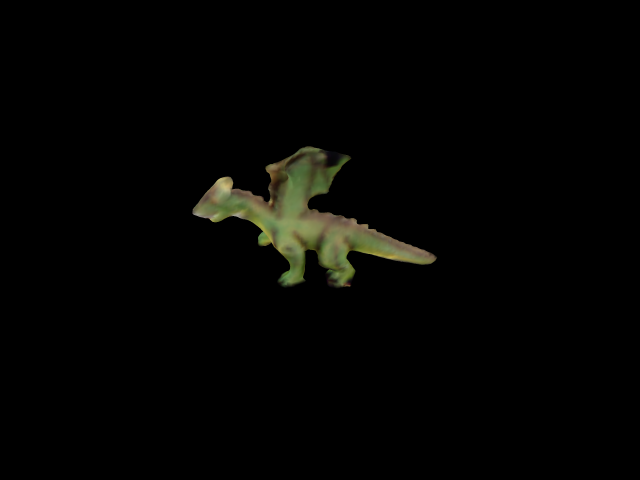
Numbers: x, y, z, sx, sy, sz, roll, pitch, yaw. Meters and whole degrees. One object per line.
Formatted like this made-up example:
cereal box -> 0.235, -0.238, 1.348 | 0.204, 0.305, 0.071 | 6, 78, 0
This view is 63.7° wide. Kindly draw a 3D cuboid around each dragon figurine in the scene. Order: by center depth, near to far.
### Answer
dragon figurine -> 0.003, -0.043, 0.850 | 0.410, 0.237, 0.125 | -2, 44, -2
